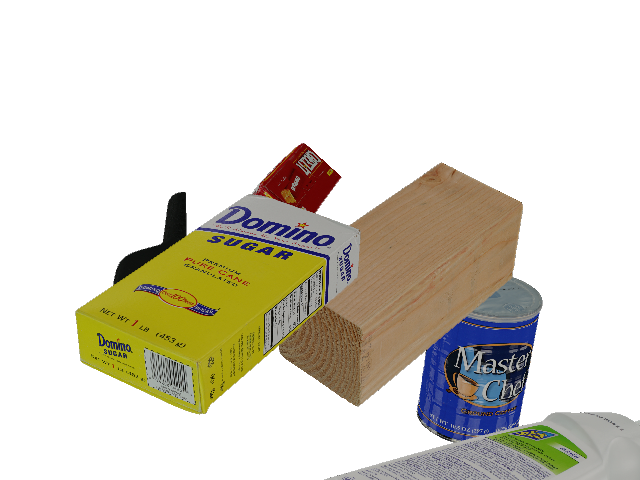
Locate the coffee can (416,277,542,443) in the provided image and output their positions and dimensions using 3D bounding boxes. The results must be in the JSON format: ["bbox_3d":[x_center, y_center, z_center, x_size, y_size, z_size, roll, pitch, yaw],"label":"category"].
[{"bbox_3d":[0.153,0.113,1.036,0.103,0.140,0.103,5,22,-2],"label":"coffee can"}]

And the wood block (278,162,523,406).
[{"bbox_3d":[0.067,0.031,0.884,0.091,0.090,0.205,30,48,32],"label":"wood block"}]

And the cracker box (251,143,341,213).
[{"bbox_3d":[-0.085,0.000,1.231,0.214,0.072,0.164,-46,5,26],"label":"cracker box"}]

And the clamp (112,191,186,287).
[{"bbox_3d":[-0.133,0.019,1.008,0.165,0.036,0.209,25,37,29],"label":"clamp"}]

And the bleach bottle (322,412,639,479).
[{"bbox_3d":[0.111,0.146,0.595,0.250,0.068,0.103,-10,21,-31],"label":"bleach bottle"}]

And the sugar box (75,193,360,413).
[{"bbox_3d":[-0.058,0.032,0.668,0.093,0.048,0.176,19,38,26],"label":"sugar box"}]
